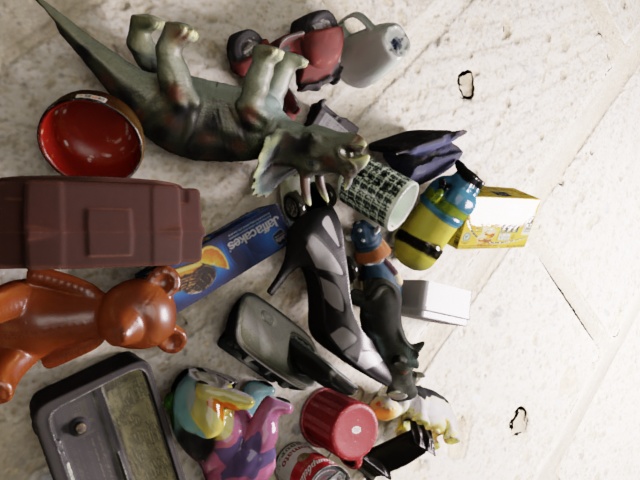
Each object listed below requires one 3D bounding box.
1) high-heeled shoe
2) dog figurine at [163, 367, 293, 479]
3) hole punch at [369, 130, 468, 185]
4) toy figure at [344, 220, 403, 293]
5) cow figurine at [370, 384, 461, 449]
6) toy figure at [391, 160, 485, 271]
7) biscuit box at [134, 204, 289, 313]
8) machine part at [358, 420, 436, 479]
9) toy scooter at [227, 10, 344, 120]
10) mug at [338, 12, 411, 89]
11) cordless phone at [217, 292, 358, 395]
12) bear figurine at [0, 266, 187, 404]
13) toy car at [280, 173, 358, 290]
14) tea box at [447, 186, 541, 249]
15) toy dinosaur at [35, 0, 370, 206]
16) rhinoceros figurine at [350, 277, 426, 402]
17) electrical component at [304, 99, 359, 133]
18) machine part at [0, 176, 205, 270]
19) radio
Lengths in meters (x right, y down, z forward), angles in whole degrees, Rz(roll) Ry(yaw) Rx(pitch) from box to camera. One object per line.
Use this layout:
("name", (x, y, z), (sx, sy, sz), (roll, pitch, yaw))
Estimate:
("high-heeled shoe", (0.040, 0.075, 0.724), (0.248, 0.086, 0.145), (43, 76, -17))
("dog figurine", (-0.125, 0.288, 0.681), (0.191, 0.109, 0.219), (21, 82, -29))
("hole punch", (0.153, -0.121, 0.846), (0.142, 0.116, 0.092), (-19, 107, -29))
("toy figure", (0.084, 0.038, 0.830), (0.064, 0.058, 0.154), (-20, 103, -5))
("cow figurine", (0.147, 0.262, 0.854), (0.167, 0.068, 0.098), (34, 37, -27))
("toy figure", (0.182, -0.034, 0.838), (0.082, 0.089, 0.180), (34, 110, -13))
("biscuit box", (-0.134, 0.023, 0.703), (0.203, 0.059, 0.062), (-32, 105, -27))
("machine part", (0.105, 0.320, 0.811), (0.084, 0.139, 0.039), (50, 24, -16))
("toy scooter", (-0.033, -0.238, 0.757), (0.184, 0.075, 0.135), (-26, 102, -25))
("mug", (0.078, -0.291, 0.804), (0.081, 0.107, 0.109), (-41, 111, -26))
("cordless phone", (-0.041, 0.143, 0.685), (0.146, 0.184, 0.089), (42, 75, -24))
("bear figurine", (-0.250, 0.093, 0.572), (0.196, 0.132, 0.120), (2, 108, -2))
("toy car", (-0.002, -0.002, 0.785), (0.073, 0.056, 0.201), (-24, 102, -35))
("tea box", (0.288, -0.039, 0.928), (0.169, 0.068, 0.098), (1, 112, -30))
("toy dinosaur", (-0.141, -0.158, 0.663), (0.405, 0.131, 0.192), (12, 105, -5))
("rhinoceros figurine", (0.099, 0.142, 0.778), (0.073, 0.112, 0.190), (-28, 111, -42))
("electrical component", (0.020, -0.143, 0.803), (0.119, 0.048, 0.075), (40, 72, -22))
("machine part", (-0.237, -0.017, 0.561), (0.201, 0.202, 0.087), (-1, 90, -30))
("radio", (-0.241, 0.261, 0.630), (0.131, 0.073, 0.229), (-19, 98, -29))
